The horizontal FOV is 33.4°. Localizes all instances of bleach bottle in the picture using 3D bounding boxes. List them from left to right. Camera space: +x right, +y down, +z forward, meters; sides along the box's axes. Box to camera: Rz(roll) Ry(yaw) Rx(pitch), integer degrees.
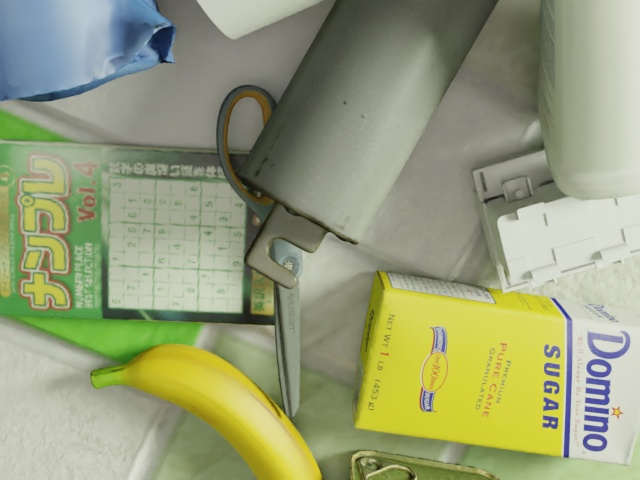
[{"bbox_3d":[0.133,-0.133,0.502,0.068,0.102,0.251,-9,143,8],"label":"bleach bottle"}]

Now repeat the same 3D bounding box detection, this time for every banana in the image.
[{"bbox_3d":[-0.048,0.126,0.669,0.197,0.037,0.070,45,117,-12],"label":"banana"}]

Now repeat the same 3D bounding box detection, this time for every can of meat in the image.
[{"bbox_3d":[0.060,0.189,0.679,0.102,0.057,0.084,10,108,-5],"label":"can of meat"}]

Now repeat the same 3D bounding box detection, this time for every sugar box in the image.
[{"bbox_3d":[0.113,0.080,0.655,0.176,0.048,0.093,9,106,-4],"label":"sugar box"}]

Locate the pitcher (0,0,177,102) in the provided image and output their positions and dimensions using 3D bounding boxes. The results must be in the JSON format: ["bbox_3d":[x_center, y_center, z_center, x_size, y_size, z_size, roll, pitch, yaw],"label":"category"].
[{"bbox_3d":[-0.169,-0.189,0.531,0.149,0.145,0.243,-13,103,-12],"label":"pitcher"}]

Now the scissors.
[{"bbox_3d":[-0.004,0.001,0.630,0.096,0.016,0.202,-21,109,-13],"label":"scissors"}]
